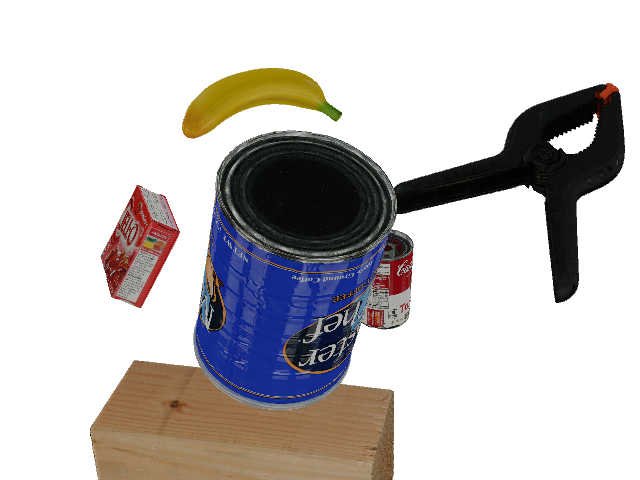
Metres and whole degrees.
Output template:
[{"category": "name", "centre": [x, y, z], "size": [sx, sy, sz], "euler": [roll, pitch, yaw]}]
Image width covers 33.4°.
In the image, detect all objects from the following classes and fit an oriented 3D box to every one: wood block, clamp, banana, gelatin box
[{"category": "wood block", "centre": [-0.053, 0.159, 0.796], "size": [0.206, 0.090, 0.090], "euler": [5, 31, 13]}, {"category": "clamp", "centre": [0.180, -0.048, 0.833], "size": [0.209, 0.036, 0.165], "euler": [-38, 56, -22]}, {"category": "banana", "centre": [-0.066, -0.145, 1.090], "size": [0.197, 0.037, 0.070], "euler": [-13, 52, -37]}, {"category": "gelatin box", "centre": [-0.151, 0.003, 0.884], "size": [0.030, 0.073, 0.089], "euler": [24, 14, -25]}]

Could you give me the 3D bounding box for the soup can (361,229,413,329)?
[{"category": "soup can", "centre": [0.075, 0.047, 1.272], "size": [0.068, 0.102, 0.068], "euler": [0, 31, 0]}]

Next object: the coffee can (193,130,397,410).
[{"category": "coffee can", "centre": [-0.019, 0.020, 0.639], "size": [0.102, 0.103, 0.140], "euler": [0, -43, -13]}]
